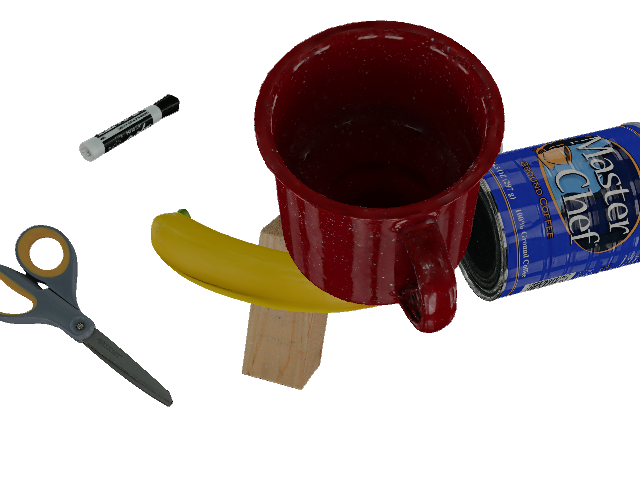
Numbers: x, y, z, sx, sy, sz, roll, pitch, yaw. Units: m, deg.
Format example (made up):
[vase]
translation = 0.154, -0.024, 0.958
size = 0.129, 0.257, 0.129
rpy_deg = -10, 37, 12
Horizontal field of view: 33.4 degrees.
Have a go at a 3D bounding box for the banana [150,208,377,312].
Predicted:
[banana]
translation = -0.049, 0.011, 0.698
size = 0.198, 0.037, 0.069
rpy_deg = 21, 38, 36

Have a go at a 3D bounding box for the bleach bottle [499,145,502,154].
[bleach bottle]
translation = 0.096, -0.076, 1.216
size = 0.250, 0.068, 0.103
rpy_deg = -22, 44, -24

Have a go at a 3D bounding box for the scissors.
[scissors]
translation = -0.181, 0.050, 0.828
size = 0.202, 0.096, 0.016
rpy_deg = 21, -27, 15

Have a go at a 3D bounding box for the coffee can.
[coffee can]
translation = 0.173, -0.022, 0.770
size = 0.140, 0.103, 0.103
rpy_deg = -13, 3, -12

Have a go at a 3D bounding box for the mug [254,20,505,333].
[mug]
translation = 0.027, -0.017, 0.422
size = 0.093, 0.117, 0.081
rpy_deg = -19, -30, -9

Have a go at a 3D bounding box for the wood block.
[wood block]
translation = -0.040, 0.081, 1.438
size = 0.090, 0.206, 0.090
rpy_deg = 13, 20, 12

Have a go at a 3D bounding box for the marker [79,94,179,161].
[marker]
translation = -0.179, -0.109, 1.017
size = 0.020, 0.020, 0.120
rpy_deg = 0, 29, 43
